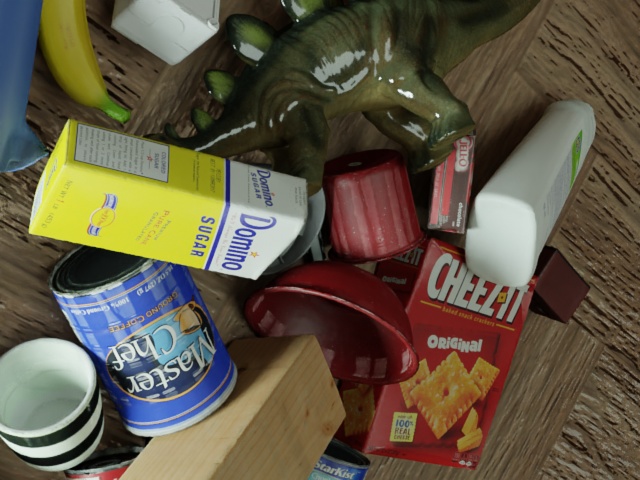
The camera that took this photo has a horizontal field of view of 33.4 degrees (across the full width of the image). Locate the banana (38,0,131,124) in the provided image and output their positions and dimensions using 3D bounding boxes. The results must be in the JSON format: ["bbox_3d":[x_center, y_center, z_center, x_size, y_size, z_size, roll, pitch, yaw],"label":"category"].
[{"bbox_3d":[-0.175,-0.183,0.770,0.069,0.037,0.198,-2,102,6],"label":"banana"}]

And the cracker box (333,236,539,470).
[{"bbox_3d":[0.115,0.112,1.058,0.163,0.072,0.214,18,90,-38],"label":"cracker box"}]

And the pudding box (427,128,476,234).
[{"bbox_3d":[0.124,-0.060,1.001,0.039,0.113,0.090,8,101,5],"label":"pudding box"}]

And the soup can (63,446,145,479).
[{"bbox_3d":[-0.164,0.223,0.854,0.068,0.069,0.102,-11,93,-33],"label":"soup can"}]

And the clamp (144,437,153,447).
[{"bbox_3d":[-0.101,0.203,0.949,0.120,0.039,0.171,-32,118,-45],"label":"clamp"}]

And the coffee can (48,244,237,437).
[{"bbox_3d":[-0.138,0.069,0.846,0.102,0.103,0.140,-35,119,-24],"label":"coffee can"}]

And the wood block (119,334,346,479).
[{"bbox_3d":[-0.067,0.171,0.871,0.205,0.091,0.090,-51,127,-52],"label":"wood block"}]

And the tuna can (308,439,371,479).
[{"bbox_3d":[0.002,0.207,0.992,0.086,0.086,0.034,21,91,-37],"label":"tuna can"}]

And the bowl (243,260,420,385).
[{"bbox_3d":[0.017,0.065,0.936,0.162,0.162,0.055,45,55,-35],"label":"bowl"}]

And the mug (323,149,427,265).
[{"bbox_3d":[0.048,-0.037,0.970,0.117,0.093,0.081,-41,121,-56],"label":"mug"}]

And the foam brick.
[{"bbox_3d":[0.241,0.045,1.143,0.078,0.053,0.051,42,76,-34],"label":"foam brick"}]

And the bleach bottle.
[{"bbox_3d":[0.221,-0.064,1.058,0.250,0.068,0.102,-48,147,-46],"label":"bleach bottle"}]

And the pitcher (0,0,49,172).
[{"bbox_3d":[-0.253,-0.169,0.697,0.149,0.145,0.243,10,92,-55],"label":"pitcher"}]

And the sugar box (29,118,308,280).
[{"bbox_3d":[-0.106,-0.024,0.753,0.176,0.093,0.048,15,55,-22],"label":"sugar box"}]

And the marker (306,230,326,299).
[{"bbox_3d":[-0.006,0.001,0.975,0.020,0.020,0.121,-24,115,-29],"label":"marker"}]
